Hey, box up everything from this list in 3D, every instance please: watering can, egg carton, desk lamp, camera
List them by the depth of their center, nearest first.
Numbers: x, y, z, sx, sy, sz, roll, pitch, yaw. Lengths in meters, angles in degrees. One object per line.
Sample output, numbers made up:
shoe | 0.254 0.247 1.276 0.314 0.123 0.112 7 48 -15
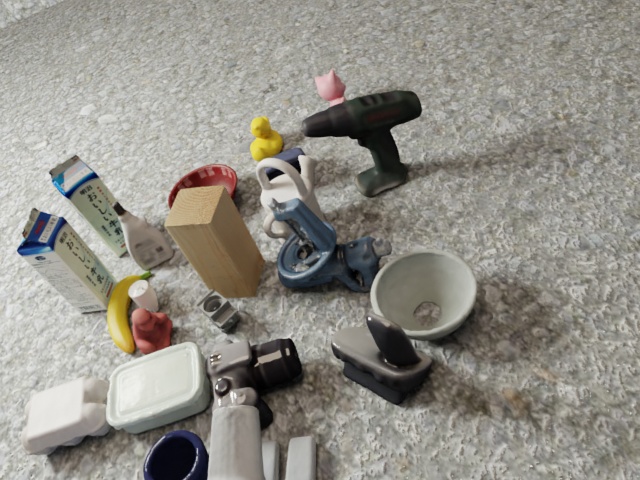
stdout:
desk lamp | -0.084 0.313 0.717 0.117 0.214 0.203 -10 47 11
camera | -0.101 0.210 0.894 0.136 0.101 0.143 -19 46 3
egg carton | -0.421 0.293 0.957 0.150 0.069 0.107 -21 46 1
watering can | -0.058 -0.086 1.081 0.100 0.194 0.173 -5 48 16

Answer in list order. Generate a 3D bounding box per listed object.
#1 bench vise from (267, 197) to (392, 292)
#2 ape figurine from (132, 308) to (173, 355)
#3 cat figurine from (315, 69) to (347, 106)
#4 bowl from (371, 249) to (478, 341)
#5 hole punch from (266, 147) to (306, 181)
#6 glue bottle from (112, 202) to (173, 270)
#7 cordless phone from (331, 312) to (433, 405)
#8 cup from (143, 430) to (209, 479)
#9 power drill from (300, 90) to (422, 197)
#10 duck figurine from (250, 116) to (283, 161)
bench vise | 0.007 -0.005 0.966 0.207 0.220 0.121 -17 46 4
ape figurine | -0.305 0.157 1.022 0.075 0.092 0.078 23 61 35
cat figurine | 0.037 -0.333 1.322 0.067 0.118 0.127 -25 46 -3
bowl | 0.169 0.098 0.916 0.167 0.075 0.167 -10 47 11
hole punch | -0.080 -0.157 1.224 0.108 0.091 0.101 -24 46 -2
glue bottle | -0.363 -0.014 1.141 0.078 0.173 0.037 -26 46 -4
cordless phone | 0.078 0.144 0.830 0.147 0.185 0.094 18 58 32
cup | -0.186 0.342 0.811 0.091 0.095 0.117 -25 46 -3
power drill | 0.093 -0.188 1.108 0.229 0.209 0.075 -25 46 -3
duck figurine | -0.133 -0.240 1.322 0.077 0.086 0.104 -3 49 18
